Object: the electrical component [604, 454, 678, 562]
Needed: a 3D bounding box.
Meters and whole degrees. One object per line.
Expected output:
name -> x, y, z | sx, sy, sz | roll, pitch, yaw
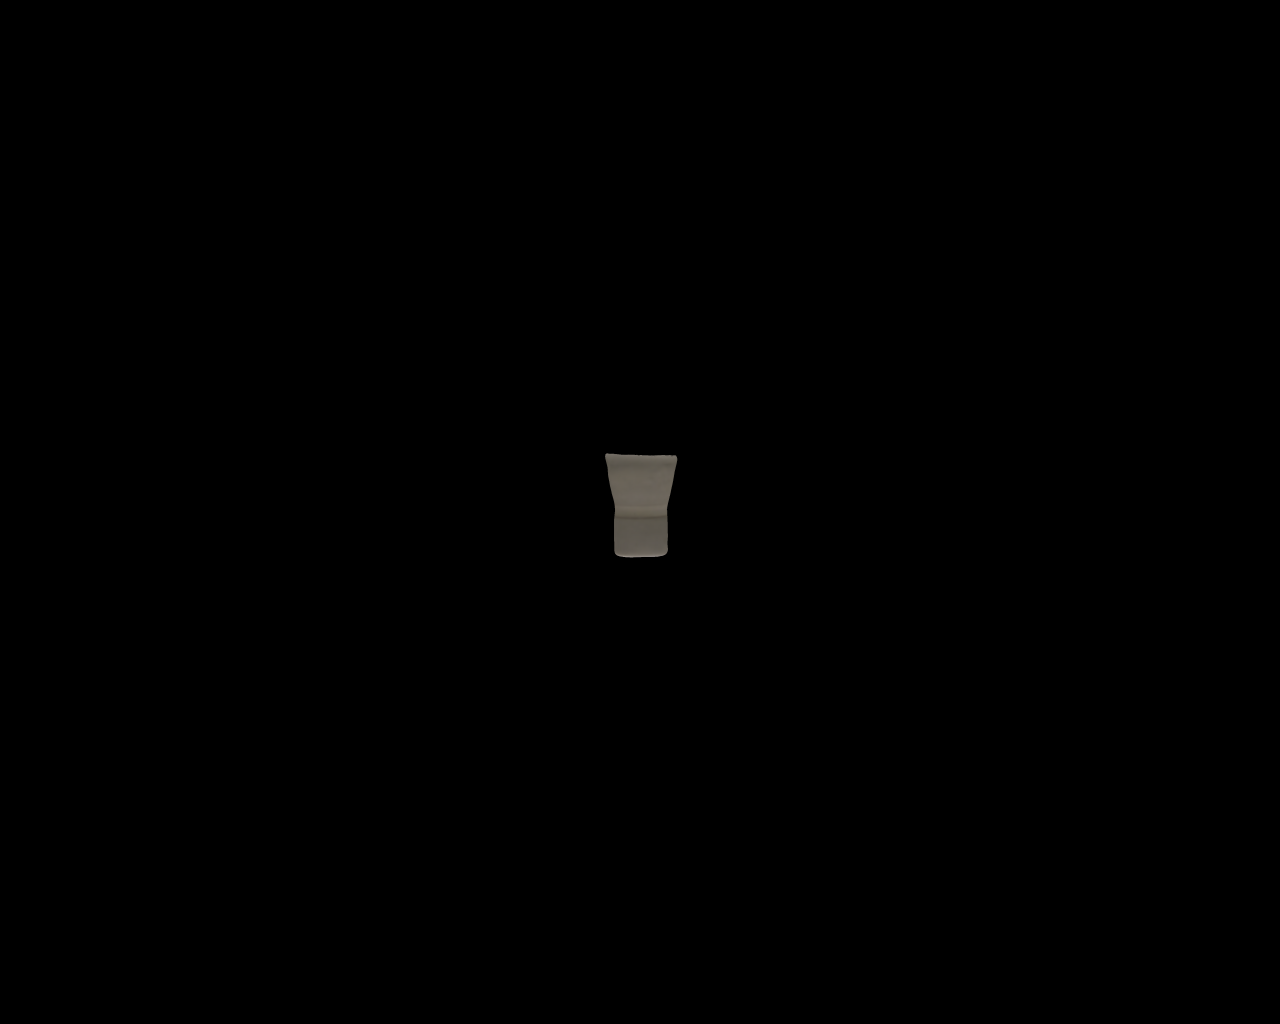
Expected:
electrical component -> 0.001, -0.003, 0.650 | 0.044, 0.065, 0.044 | 0, 2, 0
